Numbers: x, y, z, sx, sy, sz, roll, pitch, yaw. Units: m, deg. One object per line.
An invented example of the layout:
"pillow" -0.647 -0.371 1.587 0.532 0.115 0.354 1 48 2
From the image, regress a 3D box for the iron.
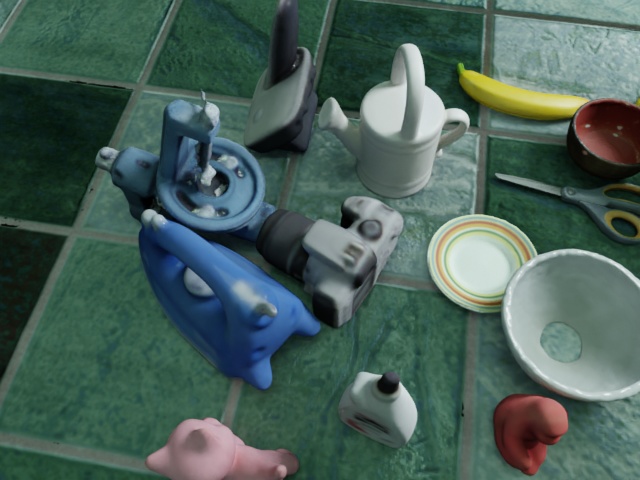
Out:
"iron" -0.126 0.035 0.614 0.257 0.141 0.119 36 67 19

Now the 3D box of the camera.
"camera" 0.006 0.002 0.655 0.136 0.101 0.143 29 65 16

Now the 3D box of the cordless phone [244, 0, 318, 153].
"cordless phone" -0.054 -0.212 0.727 0.094 0.185 0.147 4 61 3

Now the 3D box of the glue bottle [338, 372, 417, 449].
"glue bottle" 0.056 0.150 0.530 0.078 0.173 0.037 20 63 12

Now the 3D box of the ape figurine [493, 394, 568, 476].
"ape figurine" 0.211 0.181 0.558 0.078 0.092 0.076 -20 62 -10

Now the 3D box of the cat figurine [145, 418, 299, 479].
"cat figurine" -0.088 0.205 0.532 0.127 0.118 0.067 12 61 7

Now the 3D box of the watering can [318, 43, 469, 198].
"watering can" 0.089 -0.141 0.681 0.173 0.194 0.100 -22 62 -11

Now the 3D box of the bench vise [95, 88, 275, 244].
"bench vise" -0.159 -0.073 0.630 0.207 0.220 0.121 -1 61 0

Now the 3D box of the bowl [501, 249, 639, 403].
"bowl" 0.270 0.099 0.613 0.167 0.075 0.167 0 61 0

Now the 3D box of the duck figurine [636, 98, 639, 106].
"duck figurine" 0.476 -0.189 0.767 0.077 0.086 0.104 14 62 9
